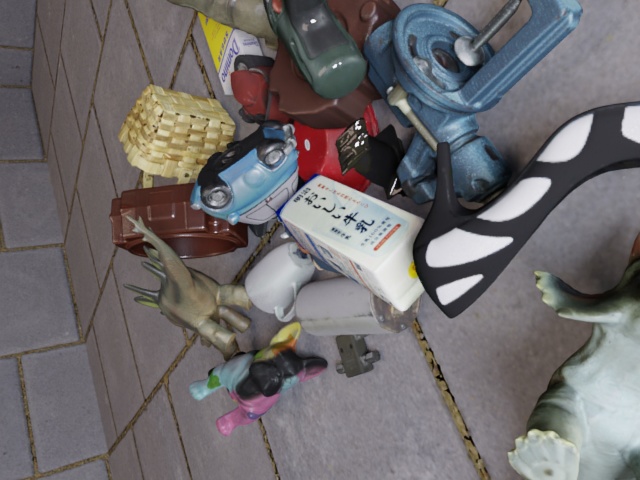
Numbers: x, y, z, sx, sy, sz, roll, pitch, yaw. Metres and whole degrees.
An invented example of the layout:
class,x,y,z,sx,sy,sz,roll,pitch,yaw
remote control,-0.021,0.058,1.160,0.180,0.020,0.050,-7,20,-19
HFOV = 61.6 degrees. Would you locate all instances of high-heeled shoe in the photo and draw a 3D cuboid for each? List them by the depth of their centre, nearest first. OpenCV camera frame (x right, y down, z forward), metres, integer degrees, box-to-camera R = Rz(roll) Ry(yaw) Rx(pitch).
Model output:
class,x,y,z,sx,sy,sz,roll,pitch,yaw
high-heeled shoe,0.187,-0.017,0.390,0.249,0.086,0.145,-6,96,25

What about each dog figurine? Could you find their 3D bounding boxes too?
class,x,y,z,sx,sy,sz,roll,pitch,yaw
dog figurine,-0.112,-0.321,0.729,0.173,0.190,0.121,39,127,44
dog figurine,-0.084,0.211,0.863,0.219,0.191,0.108,-35,83,21

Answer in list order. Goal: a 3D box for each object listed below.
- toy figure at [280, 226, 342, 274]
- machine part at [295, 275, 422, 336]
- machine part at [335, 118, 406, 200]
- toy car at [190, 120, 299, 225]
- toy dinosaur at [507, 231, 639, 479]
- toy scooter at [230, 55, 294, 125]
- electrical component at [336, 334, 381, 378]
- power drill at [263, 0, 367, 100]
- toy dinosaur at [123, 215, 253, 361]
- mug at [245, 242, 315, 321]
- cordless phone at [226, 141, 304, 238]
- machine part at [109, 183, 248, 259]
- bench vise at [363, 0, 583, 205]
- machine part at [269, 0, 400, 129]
class,x,y,z,sx,sy,sz,roll,pitch,yaw
toy figure,-0.003,-0.002,0.743,0.155,0.064,0.057,36,163,53
machine part,0.041,0.080,0.676,0.243,0.079,0.079,-19,80,56
machine part,0.062,-0.088,0.571,0.039,0.139,0.084,-14,81,29
toy car,-0.084,-0.077,0.706,0.162,0.102,0.109,-31,32,12
toy dinosaur,0.215,0.175,0.397,0.131,0.192,0.404,7,119,27
toy scooter,-0.073,-0.205,0.797,0.184,0.075,0.135,19,111,48
electrical component,0.045,0.151,0.730,0.094,0.021,0.063,-40,63,52
power drill,-0.032,-0.263,0.520,0.207,0.086,0.232,83,163,-66
toy dinosaur,-0.212,0.095,0.871,0.471,0.199,0.105,108,-173,-62
mug,-0.053,0.059,0.805,0.107,0.081,0.110,-50,42,38
cordless phone,-0.087,-0.061,0.855,0.147,0.089,0.184,47,143,40
machine part,-0.231,-0.024,0.910,0.201,0.201,0.087,64,-160,-79
bench vise,0.136,-0.136,0.469,0.240,0.129,0.223,-46,61,54
machine part,0.013,-0.216,0.633,0.179,0.056,0.179,-13,70,41
